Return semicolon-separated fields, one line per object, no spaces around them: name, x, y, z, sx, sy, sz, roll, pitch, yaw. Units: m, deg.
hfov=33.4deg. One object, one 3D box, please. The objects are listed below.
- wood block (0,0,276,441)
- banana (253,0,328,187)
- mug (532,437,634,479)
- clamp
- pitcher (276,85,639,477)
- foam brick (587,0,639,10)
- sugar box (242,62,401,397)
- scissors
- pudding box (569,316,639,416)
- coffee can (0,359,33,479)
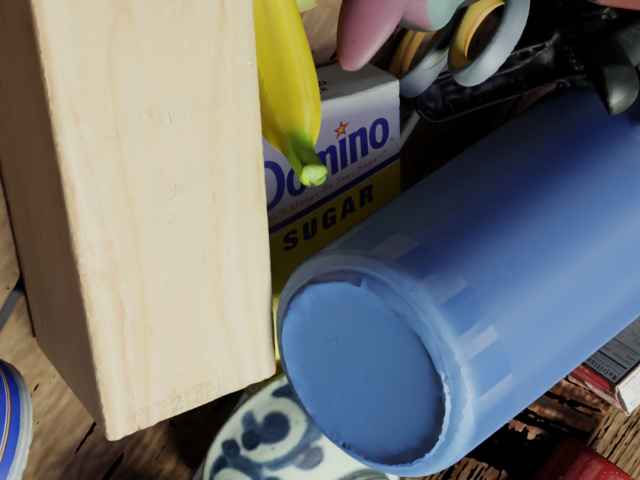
wood block;-0.082;-0.031;0.460;0.090;0.091;0.206;-20;125;-27
banana;-0.030;-0.121;0.452;0.037;0.070;0.198;-20;100;-20
mug;0.194;0.205;0.803;0.081;0.093;0.117;-52;163;-6
clamp;0.130;-0.099;0.577;0.171;0.120;0.039;-37;125;-51
pitcher;0.088;0.021;0.542;0.242;0.145;0.149;-30;117;-43
foam brick;0.142;-0.155;0.556;0.051;0.078;0.053;-1;116;-33
sugar box;-0.004;0.001;0.564;0.093;0.048;0.176;-20;127;-24
scissors;0.101;-0.153;0.524;0.016;0.096;0.202;30;100;-28
pudding box;0.207;0.051;0.713;0.113;0.090;0.039;-42;131;-9
coffee can;-0.202;0.070;0.425;0.103;0.103;0.140;-52;132;1
